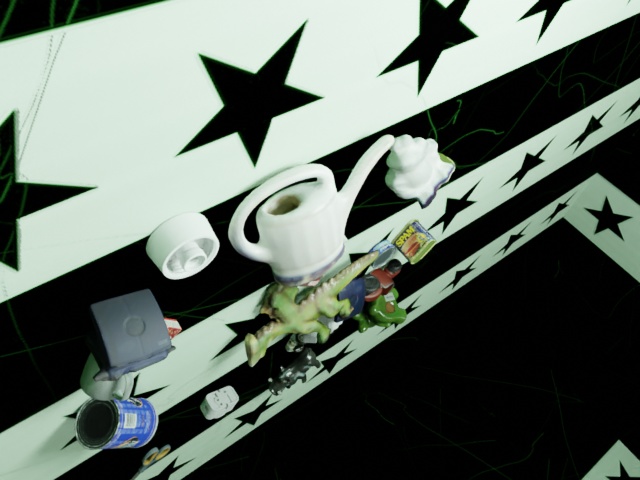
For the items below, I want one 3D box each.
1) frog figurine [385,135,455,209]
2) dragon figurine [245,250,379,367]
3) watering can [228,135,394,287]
[{"bbox_3d":[0.189,-0.162,1.091,0.158,0.125,0.135,34,117,-27],"label":"frog figurine"},{"bbox_3d":[-0.034,0.143,1.257,0.410,0.124,0.239,-51,146,1],"label":"dragon figurine"},{"bbox_3d":[0.003,-0.047,0.940,0.350,0.106,0.219,-27,131,-19],"label":"watering can"}]
